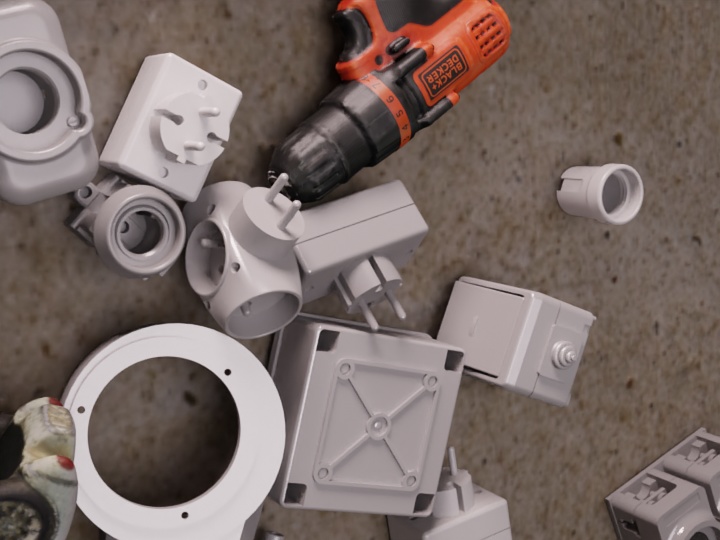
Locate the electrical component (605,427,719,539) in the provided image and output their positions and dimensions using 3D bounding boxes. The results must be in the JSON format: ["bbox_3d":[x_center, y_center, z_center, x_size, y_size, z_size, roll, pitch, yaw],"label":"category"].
[{"bbox_3d":[0.270,0.231,0.820,0.105,0.060,0.186,-29,110,-23],"label":"electrical component"}]

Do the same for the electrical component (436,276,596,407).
[{"bbox_3d":[0.096,0.044,0.674,0.061,0.096,0.061,20,87,-30],"label":"electrical component"}]

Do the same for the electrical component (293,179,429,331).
[{"bbox_3d":[0.000,0.000,0.623,0.083,0.047,0.075,-20,71,-26],"label":"electrical component"}]

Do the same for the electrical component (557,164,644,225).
[{"bbox_3d":[0.161,-0.052,0.726,0.040,0.046,0.040,-5,99,-29],"label":"electrical component"}]

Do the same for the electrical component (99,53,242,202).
[{"bbox_3d":[-0.093,-0.074,0.562,0.047,0.077,0.065,26,84,-30],"label":"electrical component"}]

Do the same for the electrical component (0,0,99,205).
[{"bbox_3d":[-0.168,-0.082,0.528,0.054,0.059,0.095,-21,107,-26],"label":"electrical component"}]

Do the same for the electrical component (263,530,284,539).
[{"bbox_3d":[-0.059,0.187,0.643,0.035,0.035,0.061,19,85,-30],"label":"electrical component"}]

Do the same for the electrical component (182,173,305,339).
[{"bbox_3d":[-0.056,-0.017,0.572,0.044,0.077,0.079,3,139,-40],"label":"electrical component"}]

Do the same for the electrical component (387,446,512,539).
[{"bbox_3d":[0.056,0.152,0.695,0.066,0.047,0.076,-15,104,-27],"label":"electrical component"}]

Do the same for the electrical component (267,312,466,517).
[{"bbox_3d":[-0.002,0.087,0.647,0.109,0.056,0.108,11,91,-30],"label":"electrical component"}]

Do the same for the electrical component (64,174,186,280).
[{"bbox_3d":[-0.121,-0.021,0.566,0.066,0.055,0.048,46,74,-26],"label":"electrical component"}]
